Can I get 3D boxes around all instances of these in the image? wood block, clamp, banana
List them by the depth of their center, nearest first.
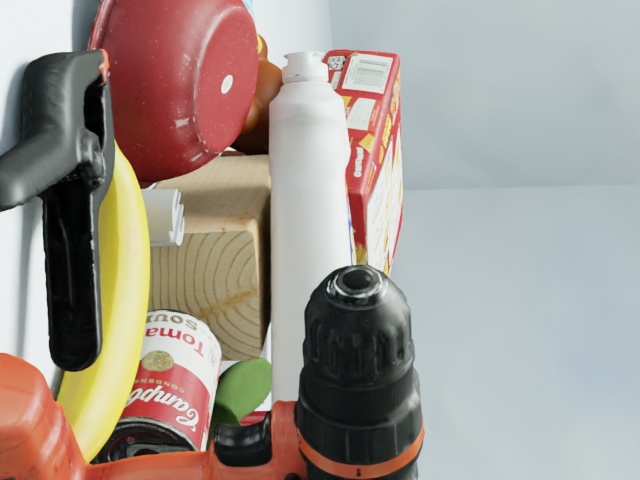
[{"bbox_3d":[-0.121,-0.025,0.513,0.171,0.039,0.120,-86,174,-51],"label":"clamp"},{"bbox_3d":[-0.120,0.033,0.576,0.069,0.037,0.198,41,43,-59],"label":"banana"},{"bbox_3d":[-0.076,0.006,0.772,0.206,0.091,0.090,-79,167,-71],"label":"wood block"}]

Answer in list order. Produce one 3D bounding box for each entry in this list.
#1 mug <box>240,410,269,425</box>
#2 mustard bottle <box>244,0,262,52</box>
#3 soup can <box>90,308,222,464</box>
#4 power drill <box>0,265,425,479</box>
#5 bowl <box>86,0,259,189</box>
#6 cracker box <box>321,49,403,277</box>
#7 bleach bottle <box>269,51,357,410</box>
[{"bbox_3d":[-0.063,0.188,0.943,0.117,0.081,0.093,-68,157,-79],"label":"mug"},{"bbox_3d":[-0.081,-0.202,0.862,0.096,0.058,0.191,90,-7,-79],"label":"mustard bottle"},{"bbox_3d":[-0.096,0.097,0.628,0.102,0.068,0.068,-85,173,-57],"label":"soup can"},{"bbox_3d":[-0.051,0.085,0.445,0.057,0.187,0.184,-83,172,-52],"label":"power drill"},{"bbox_3d":[-0.081,-0.104,0.661,0.162,0.055,0.162,14,90,-73],"label":"bowl"},{"bbox_3d":[0.025,-0.030,0.915,0.214,0.072,0.164,84,17,-50],"label":"cracker box"},{"bbox_3d":[-0.005,0.001,0.708,0.102,0.068,0.251,-12,99,-85],"label":"bleach bottle"}]
